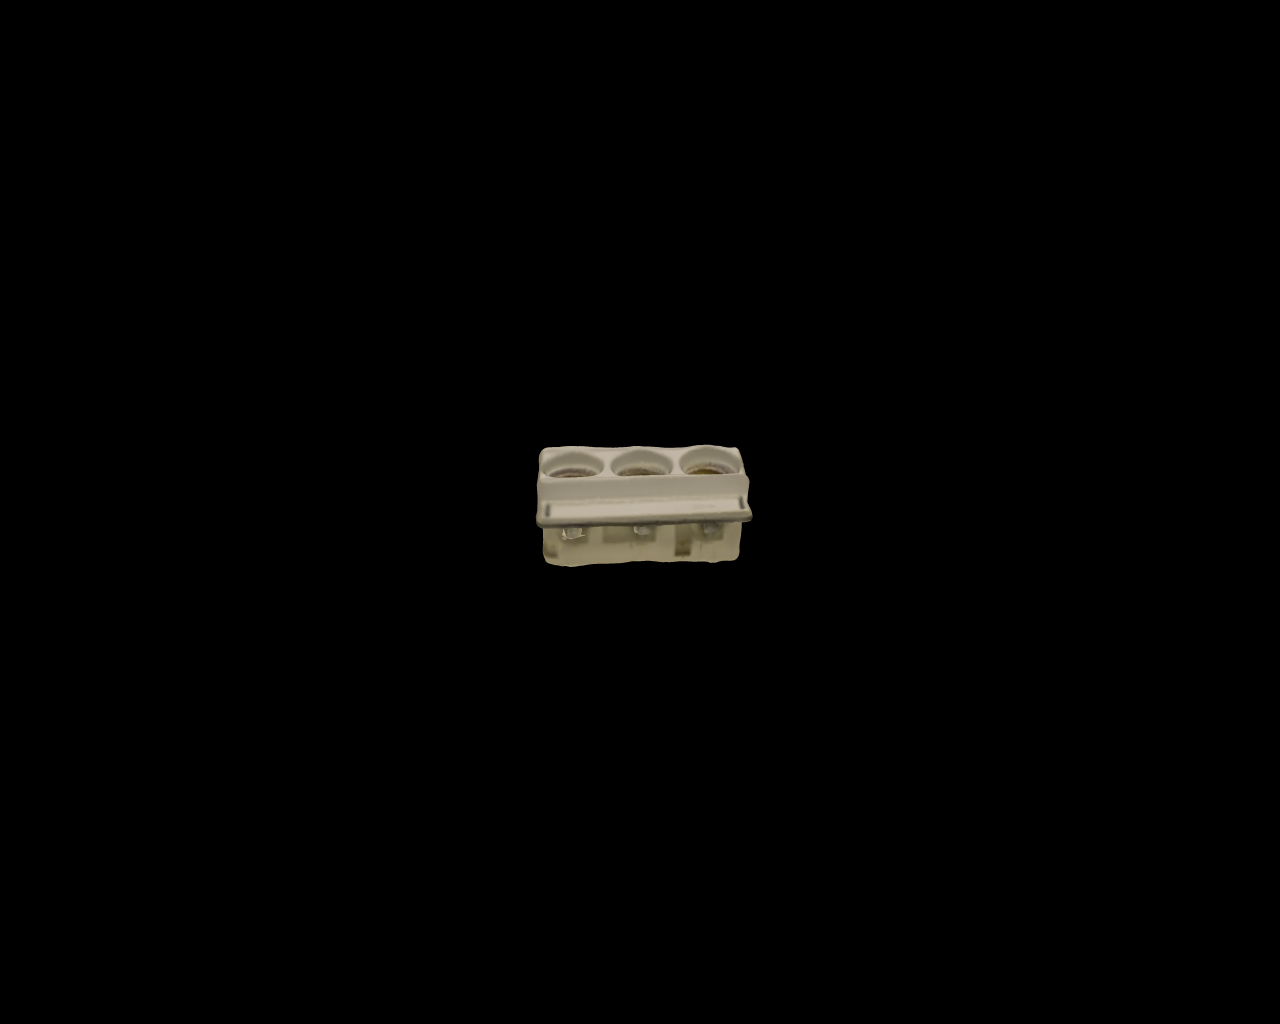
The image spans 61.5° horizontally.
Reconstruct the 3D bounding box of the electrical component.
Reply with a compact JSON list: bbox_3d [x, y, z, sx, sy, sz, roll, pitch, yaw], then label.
[{"bbox_3d":[0.001,-0.003,0.650,0.121,0.063,0.079,-1,28,-2],"label":"electrical component"}]
